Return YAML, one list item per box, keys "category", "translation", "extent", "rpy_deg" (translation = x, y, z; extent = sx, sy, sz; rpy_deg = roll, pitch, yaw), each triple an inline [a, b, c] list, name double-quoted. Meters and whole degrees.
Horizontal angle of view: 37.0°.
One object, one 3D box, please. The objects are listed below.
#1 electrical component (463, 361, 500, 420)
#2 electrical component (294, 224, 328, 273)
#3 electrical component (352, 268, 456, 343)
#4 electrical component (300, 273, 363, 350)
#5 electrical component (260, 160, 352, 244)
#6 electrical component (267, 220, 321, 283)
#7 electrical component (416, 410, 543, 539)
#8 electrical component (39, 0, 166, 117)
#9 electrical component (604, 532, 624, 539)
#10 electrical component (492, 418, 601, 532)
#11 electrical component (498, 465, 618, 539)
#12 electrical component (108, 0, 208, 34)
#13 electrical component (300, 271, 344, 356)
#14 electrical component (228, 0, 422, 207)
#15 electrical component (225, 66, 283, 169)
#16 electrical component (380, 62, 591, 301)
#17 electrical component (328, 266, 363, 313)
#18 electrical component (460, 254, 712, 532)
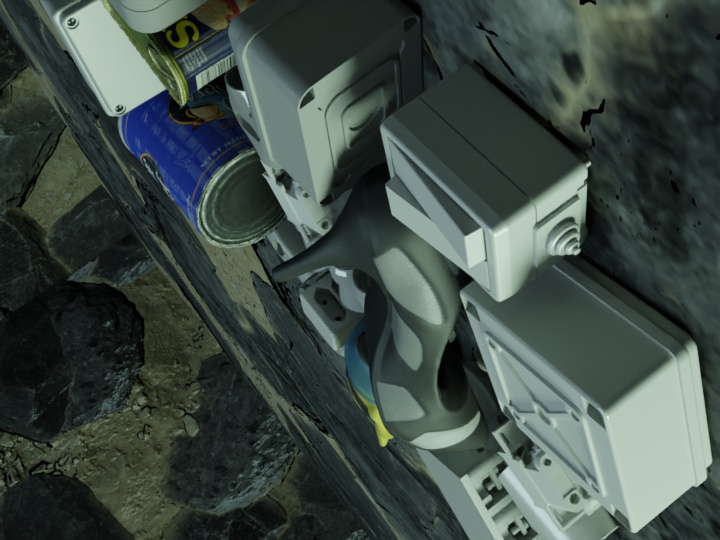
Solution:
- category: "electrical component"
  translation: [0.071, 0.100, 0.789]
  extent: [0.043, 0.062, 0.043]
  rpy_deg: [51, 168, 15]
- category: "electrical component"
  translation: [-0.033, -0.036, 0.874]
  extent: [0.065, 0.044, 0.044]
  rpy_deg: [61, 168, -6]
- category: "electrical component"
  translation: [0.028, 0.016, 0.739]
  extent: [0.078, 0.058, 0.057]
  rpy_deg: [42, 166, 45]
- category: "electrical component"
  translation: [-0.008, 0.033, 0.903]
  extent: [0.047, 0.066, 0.076]
  rpy_deg: [50, 167, 20]
- category: "electrical component"
  translation: [-0.035, -0.059, 0.813]
  extent: [0.064, 0.042, 0.081]
  rpy_deg: [34, 157, 55]
- category: "electrical component"
  translation: [-0.059, -0.029, 0.982]
  extent: [0.077, 0.043, 0.079]
  rpy_deg: [54, 168, 1]
- category: "electrical component"
  translation: [0.112, 0.180, 0.857]
  extent: [0.150, 0.062, 0.089]
  rpy_deg: [61, 167, -27]
- category: "electrical component"
  translation: [-0.174, -0.191, 0.823]
  extent: [0.056, 0.109, 0.108]
  rpy_deg: [49, 167, 36]
- category: "electrical component"
  translation: [0.173, 0.224, 0.755]
  extent: [0.058, 0.057, 0.078]
  rpy_deg: [58, 168, -16]
- category: "electrical component"
  translation: [0.128, 0.125, 0.693]
  extent: [0.081, 0.042, 0.064]
  rpy_deg: [55, 165, -5]
- category: "electrical component"
  translation: [0.138, 0.167, 0.762]
  extent: [0.077, 0.044, 0.079]
  rpy_deg: [50, 168, 19]
- category: "electrical component"
  translation: [-0.099, -0.182, 0.587]
  extent: [0.053, 0.095, 0.059]
  rpy_deg: [51, 167, 13]
- category: "electrical component"
  translation: [-0.015, 0.038, 0.980]
  extent: [0.080, 0.051, 0.080]
  rpy_deg: [51, 168, 16]
- category: "electrical component"
  translation: [-0.015, -0.095, 0.547]
  extent: [0.057, 0.078, 0.113]
  rpy_deg: [47, 166, 21]
- category: "electrical component"
  translation: [-0.053, -0.104, 0.753]
  extent: [0.079, 0.043, 0.077]
  rpy_deg: [45, 165, 39]
- category: "electrical component"
  translation: [0.057, -0.033, 0.480]
  extent: [0.096, 0.061, 0.061]
  rpy_deg: [47, 166, 30]
- category: "electrical component"
  translation: [0.000, 0.000, 0.832]
  extent: [0.045, 0.045, 0.055]
  rpy_deg: [46, 165, 36]
- category: "electrical component"
  translation: [0.111, 0.054, 0.526]
  extent: [0.109, 0.056, 0.108]
  rpy_deg: [43, 163, 44]
